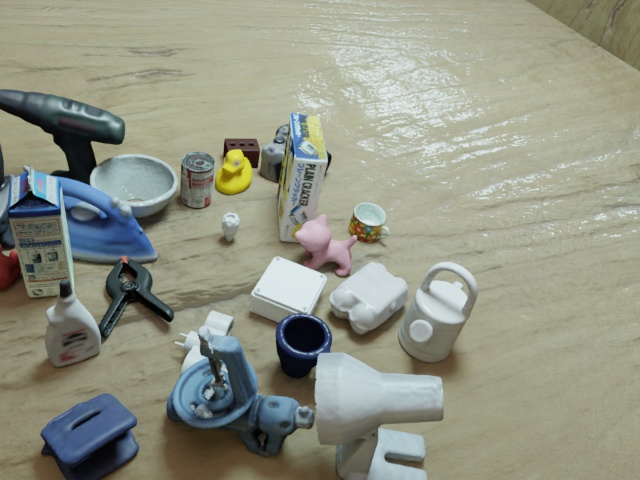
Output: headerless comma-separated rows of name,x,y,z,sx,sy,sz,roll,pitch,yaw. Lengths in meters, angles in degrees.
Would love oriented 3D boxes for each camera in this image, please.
camera,-0.049,-0.200,1.336,0.136,0.101,0.143,25,43,12

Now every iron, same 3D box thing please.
iron,-0.418,-0.048,1.040,0.258,0.141,0.118,15,42,1

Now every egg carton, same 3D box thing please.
egg carton,0.094,0.107,1.068,0.107,0.069,0.151,36,46,23

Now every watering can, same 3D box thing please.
watering can,0.208,0.122,0.990,0.101,0.194,0.173,17,42,3

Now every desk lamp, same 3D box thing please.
desk lamp,0.077,0.253,0.798,0.203,0.213,0.118,10,42,-5

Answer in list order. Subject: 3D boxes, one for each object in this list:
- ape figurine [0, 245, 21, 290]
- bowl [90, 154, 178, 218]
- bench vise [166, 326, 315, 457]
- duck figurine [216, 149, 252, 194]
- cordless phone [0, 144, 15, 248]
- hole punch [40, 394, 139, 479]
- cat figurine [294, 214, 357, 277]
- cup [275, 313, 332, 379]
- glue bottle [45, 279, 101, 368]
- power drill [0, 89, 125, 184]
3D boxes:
ape figurine,-0.544,0.033,0.955,0.078,0.092,0.076,1,44,-15
bowl,-0.373,-0.097,1.156,0.167,0.075,0.167,8,42,-7
bench vise,-0.108,0.200,0.799,0.207,0.220,0.121,3,43,-12
duck figurine,-0.187,-0.162,1.269,0.077,0.086,0.105,24,43,11
cordless phone,-0.584,-0.087,1.005,0.094,0.185,0.147,-1,44,-16
hole punch,-0.313,0.261,0.773,0.109,0.091,0.101,-29,57,-37
cat figurine,0.010,0.004,1.120,0.128,0.118,0.067,8,42,-7
cup,-0.022,0.189,0.929,0.117,0.095,0.092,36,47,23
glue bottle,-0.371,0.119,0.849,0.078,0.173,0.037,-21,52,-32
power drill,-0.499,-0.188,1.119,0.230,0.208,0.075,3,43,-13
